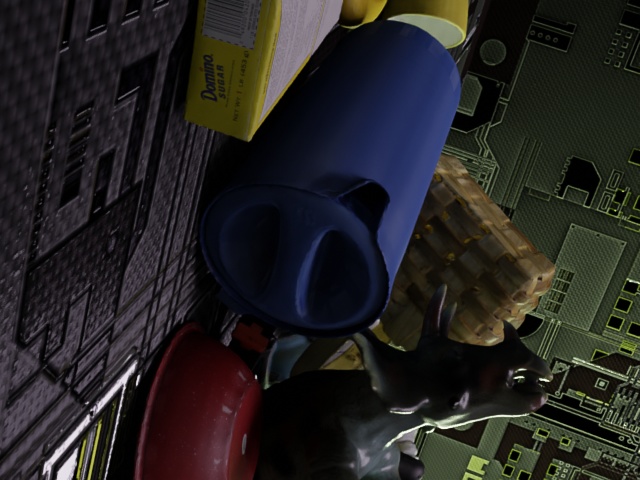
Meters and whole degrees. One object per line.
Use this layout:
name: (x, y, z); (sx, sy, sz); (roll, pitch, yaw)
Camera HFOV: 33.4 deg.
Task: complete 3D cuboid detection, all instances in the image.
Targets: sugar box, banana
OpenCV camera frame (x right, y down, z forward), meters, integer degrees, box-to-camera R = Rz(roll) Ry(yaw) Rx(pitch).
sugar box: (-0.022, -0.139, 0.608); (0.176, 0.048, 0.093); (-65, 172, -54)
banana: (0.034, -0.204, 0.858); (0.197, 0.037, 0.070); (-39, 150, -75)

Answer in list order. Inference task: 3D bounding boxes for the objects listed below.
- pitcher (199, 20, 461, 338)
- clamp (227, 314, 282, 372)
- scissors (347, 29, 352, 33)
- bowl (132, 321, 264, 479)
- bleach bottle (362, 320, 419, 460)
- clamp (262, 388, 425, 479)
pitcher: (0.014, -0.051, 0.775); (0.242, 0.149, 0.145); (-61, 151, -44)
clamp: (-0.047, 0.068, 0.877); (0.171, 0.039, 0.120); (129, -14, -78)
scissors: (0.000, -0.100, 0.965); (0.096, 0.016, 0.201); (81, 30, -74)
bowl: (-0.078, 0.141, 0.757); (0.162, 0.055, 0.162); (7, 90, -79)
bleach bottle: (0.051, 0.144, 1.209); (0.103, 0.068, 0.251); (96, -24, -56)
clamp: (-0.019, 0.169, 1.003); (0.209, 0.165, 0.036); (21, 95, -40)
